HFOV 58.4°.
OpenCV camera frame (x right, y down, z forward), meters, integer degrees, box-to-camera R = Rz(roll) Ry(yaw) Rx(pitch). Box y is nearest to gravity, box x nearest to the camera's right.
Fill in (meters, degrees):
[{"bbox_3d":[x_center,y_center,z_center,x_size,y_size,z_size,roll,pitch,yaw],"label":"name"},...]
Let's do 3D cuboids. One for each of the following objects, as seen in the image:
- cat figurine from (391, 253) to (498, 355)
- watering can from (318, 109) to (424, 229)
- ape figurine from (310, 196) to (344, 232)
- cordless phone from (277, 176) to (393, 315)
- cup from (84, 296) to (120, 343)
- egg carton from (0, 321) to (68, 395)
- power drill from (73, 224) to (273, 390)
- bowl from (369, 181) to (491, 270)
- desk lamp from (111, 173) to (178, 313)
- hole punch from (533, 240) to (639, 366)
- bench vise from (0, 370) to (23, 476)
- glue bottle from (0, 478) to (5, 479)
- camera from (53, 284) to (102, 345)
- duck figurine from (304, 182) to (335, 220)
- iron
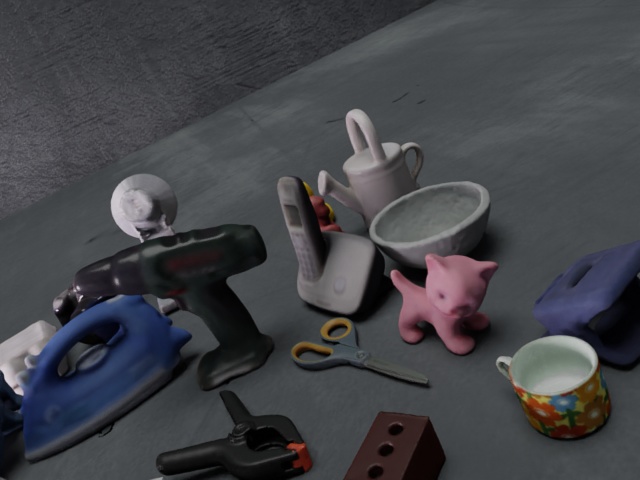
[{"bbox_3d":[0.131,0.056,0.620,0.127,0.118,0.067,3,36,46],"label":"cat figurine"},{"bbox_3d":[0.082,-0.114,0.919,0.173,0.194,0.100,-37,27,-26],"label":"watering can"},{"bbox_3d":[0.002,-0.031,0.950,0.076,0.092,0.078,-18,25,14],"label":"ape figurine"},{"bbox_3d":[0.007,0.003,0.762,0.094,0.185,0.147,-40,28,-30],"label":"cordless phone"},{"bbox_3d":[-0.311,0.127,0.917,0.091,0.095,0.118,-16,26,18],"label":"cup"},{"bbox_3d":[-0.486,0.198,0.967,0.107,0.069,0.149,-35,26,-22],"label":"egg carton"},{"bbox_3d":[-0.159,0.082,0.727,0.229,0.209,0.075,-25,24,-1],"label":"power drill"},{"bbox_3d":[0.157,-0.009,0.783,0.167,0.075,0.167,-20,24,10],"label":"bowl"},{"bbox_3d":[-0.291,-0.010,1.031,0.118,0.214,0.202,-29,25,-9],"label":"desk lamp"},{"bbox_3d":[0.261,0.051,0.543,0.109,0.091,0.100,-37,27,-26],"label":"hole punch"},{"bbox_3d":[-0.499,0.211,0.767,0.122,0.220,0.206,-35,26,-21],"label":"bench vise"},{"bbox_3d":[-0.359,0.264,0.587,0.037,0.173,0.078,6,38,48],"label":"glue bottle"},{"bbox_3d":[-0.411,0.120,1.015,0.143,0.101,0.136,-21,24,8],"label":"camera"},{"bbox_3d":[-0.025,-0.066,1.054,0.078,0.086,0.104,-35,26,-21],"label":"duck figurine"},{"bbox_3d":[-0.314,0.167,0.780,0.259,0.142,0.118,-37,27,-25],"label":"iron"}]
